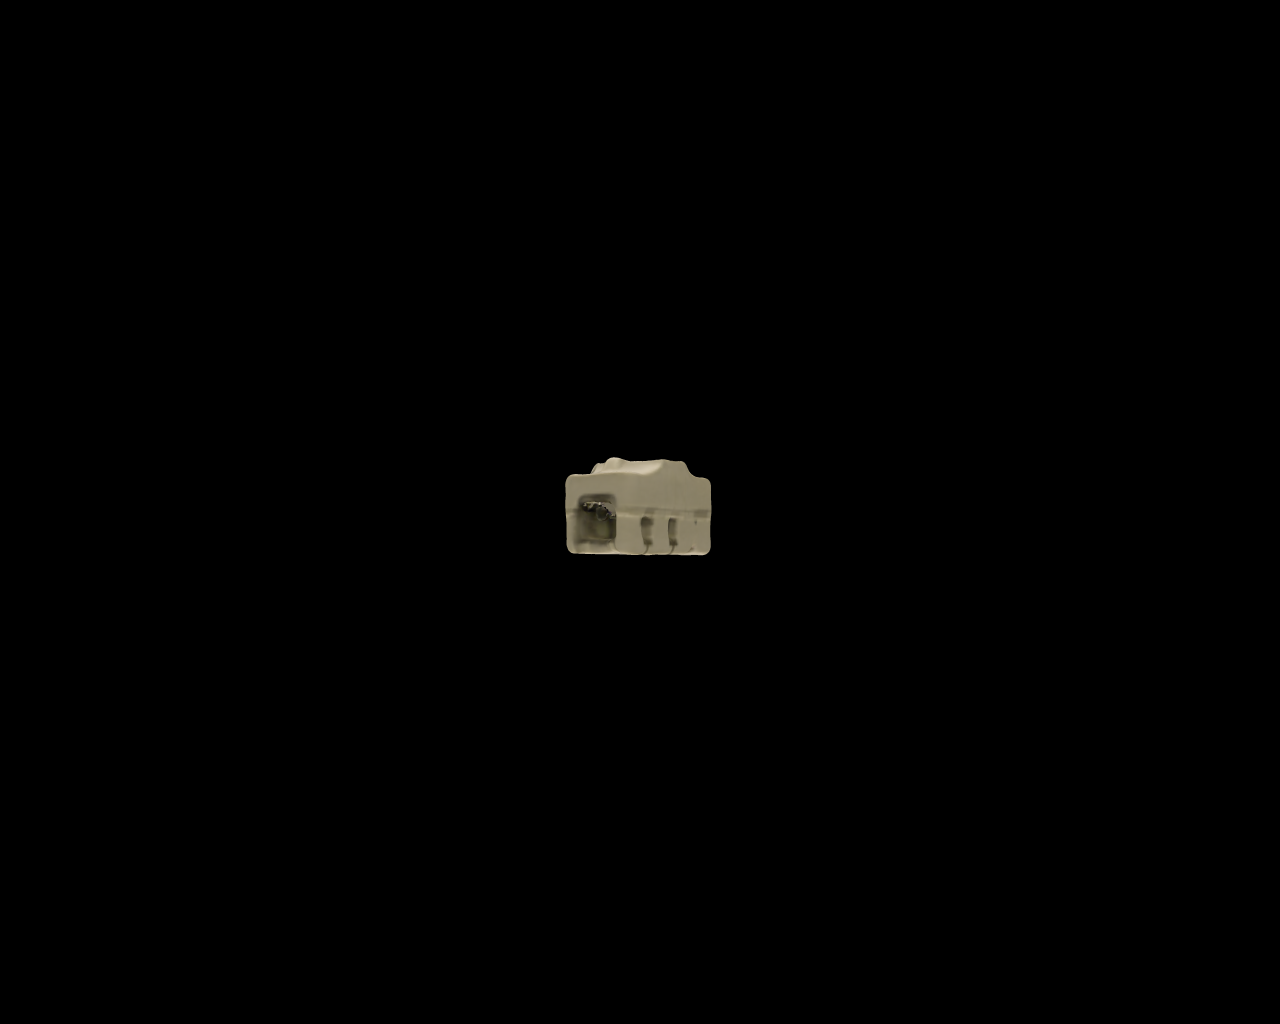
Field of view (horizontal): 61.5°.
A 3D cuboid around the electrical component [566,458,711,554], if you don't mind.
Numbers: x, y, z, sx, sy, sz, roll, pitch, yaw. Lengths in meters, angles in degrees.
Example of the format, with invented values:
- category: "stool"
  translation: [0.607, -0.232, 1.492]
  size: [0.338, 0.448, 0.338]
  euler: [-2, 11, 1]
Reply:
- category: "electrical component"
  translation: [0.001, -0.003, 0.650]
  size: [0.050, 0.055, 0.089]
  euler: [-2, -3, 36]
